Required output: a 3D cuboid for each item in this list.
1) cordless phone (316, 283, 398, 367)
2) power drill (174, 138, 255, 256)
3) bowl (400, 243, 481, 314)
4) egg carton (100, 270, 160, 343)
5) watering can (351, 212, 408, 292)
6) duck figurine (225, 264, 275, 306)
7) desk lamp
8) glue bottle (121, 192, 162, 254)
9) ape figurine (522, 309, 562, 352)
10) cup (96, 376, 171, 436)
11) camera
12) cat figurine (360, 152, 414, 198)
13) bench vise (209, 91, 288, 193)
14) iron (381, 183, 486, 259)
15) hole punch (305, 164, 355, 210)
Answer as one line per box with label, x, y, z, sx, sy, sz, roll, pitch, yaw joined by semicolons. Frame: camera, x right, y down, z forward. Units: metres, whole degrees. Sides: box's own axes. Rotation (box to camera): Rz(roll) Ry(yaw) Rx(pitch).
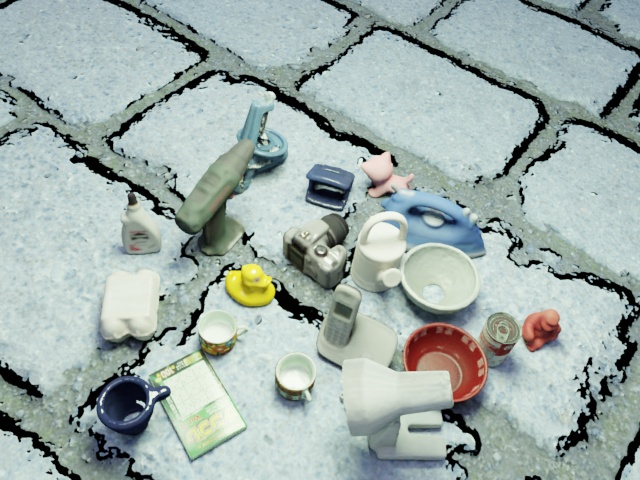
cordless phone;0.074;0.161;1.044;0.147;0.185;0.094;21;53;10
power drill;-0.206;-0.074;1.182;0.075;0.208;0.230;26;54;14
bowl;0.241;0.092;1.186;0.167;0.075;0.167;3;52;-4
egg carton;-0.363;0.124;1.099;0.107;0.069;0.150;-3;53;-8
watering can;0.127;0.019;1.155;0.101;0.194;0.172;-23;58;-22
duck figurine;-0.140;0.080;1.147;0.104;0.086;0.077;19;53;8
desk lamp;0.126;0.276;0.942;0.203;0.213;0.118;2;52;-4
glue bottle;-0.368;-0.036;1.157;0.078;0.173;0.037;-8;53;-12
ape figurine;0.444;0.170;1.137;0.078;0.092;0.076;9;52;1
cup;-0.306;0.284;0.964;0.118;0.095;0.091;-16;55;-18
camera;0.011;0.004;1.213;0.143;0.101;0.137;38;58;21
cat figurine;0.158;-0.151;1.339;0.127;0.118;0.067;19;53;9
bench vise;-0.149;-0.216;1.291;0.121;0.220;0.208;27;54;14
iron;0.255;-0.046;1.252;0.258;0.141;0.119;15;52;6
hole punch;0.022;-0.139;1.332;0.108;0.091;0.101;16;52;6
